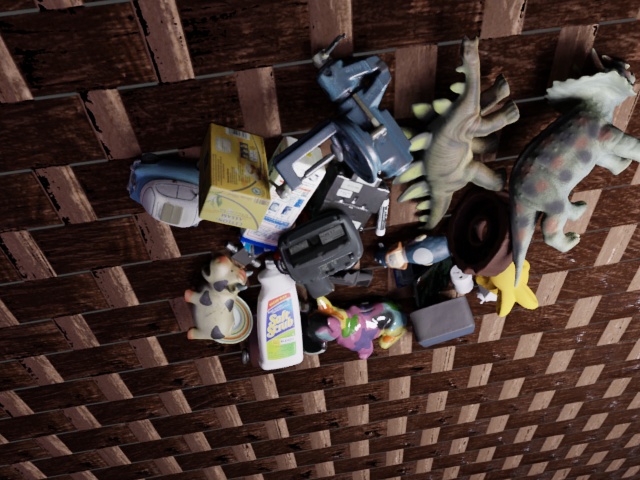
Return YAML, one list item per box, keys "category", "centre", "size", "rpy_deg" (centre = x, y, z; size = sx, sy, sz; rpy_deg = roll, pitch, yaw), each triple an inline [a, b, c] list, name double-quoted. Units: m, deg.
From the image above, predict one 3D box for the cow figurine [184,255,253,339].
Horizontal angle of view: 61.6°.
- category: "cow figurine"
  centre: [-0.207, 0.119, 1.102]
  size: [0.127, 0.085, 0.194]
  rpy_deg: [7, 118, 3]

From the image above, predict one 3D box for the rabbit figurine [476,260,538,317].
- category: "rabbit figurine"
  centre: [0.374, 0.073, 1.106]
  size: [0.122, 0.162, 0.173]
  rpy_deg: [-15, 165, 12]

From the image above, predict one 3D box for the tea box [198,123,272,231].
- category: "tea box"
  centre: [-0.137, -0.102, 0.847]
  size: [0.098, 0.170, 0.068]
  rpy_deg: [13, 131, -21]

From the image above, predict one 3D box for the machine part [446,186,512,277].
- category: "machine part"
  centre: [0.317, -0.016, 1.030]
  size: [0.056, 0.179, 0.179]
  rpy_deg: [10, 132, -22]

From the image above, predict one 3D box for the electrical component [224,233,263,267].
- category: "electrical component"
  centre: [-0.143, 0.021, 1.075]
  size: [0.063, 0.021, 0.094]
  rpy_deg: [-34, 131, 20]

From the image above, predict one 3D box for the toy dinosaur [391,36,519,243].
- category: "toy dinosaur"
  centre: [0.220, -0.138, 0.938]
  size: [0.199, 0.105, 0.470]
  rpy_deg: [-5, 141, 4]

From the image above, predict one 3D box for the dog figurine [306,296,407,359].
- category: "dog figurine"
  centre: [0.075, 0.174, 1.187]
  size: [0.191, 0.109, 0.219]
  rpy_deg: [-33, 141, 13]

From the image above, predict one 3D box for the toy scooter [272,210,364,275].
- category: "toy scooter"
  centre: [-0.002, -0.003, 1.043]
  size: [0.184, 0.075, 0.135]
  rpy_deg: [-6, 120, -12]

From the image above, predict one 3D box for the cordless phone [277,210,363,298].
- category: "cordless phone"
  centre: [0.016, 0.044, 0.993]
  size: [0.147, 0.089, 0.184]
  rpy_deg: [-25, 141, 2]

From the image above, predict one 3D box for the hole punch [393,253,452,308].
- category: "hole punch"
  centre: [0.221, 0.065, 1.162]
  size: [0.116, 0.092, 0.142]
  rpy_deg: [-36, 136, -18]

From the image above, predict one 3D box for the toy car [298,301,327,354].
- category: "toy car"
  centre: [-0.034, 0.206, 1.260]
  size: [0.074, 0.056, 0.201]
  rpy_deg: [-11, 135, 9]

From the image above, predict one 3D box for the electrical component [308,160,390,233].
- category: "electrical component"
  centre: [0.057, -0.086, 0.977]
  size: [0.115, 0.058, 0.134]
  rpy_deg: [15, 122, -26]

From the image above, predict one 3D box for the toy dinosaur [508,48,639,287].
- category: "toy dinosaur"
  centre: [0.390, -0.121, 0.879]
  size: [0.192, 0.131, 0.404]
  rpy_deg: [37, 103, 3]

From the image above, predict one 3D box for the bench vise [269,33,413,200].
- category: "bench vise"
  centre: [0.019, -0.158, 0.801]
  size: [0.240, 0.129, 0.223]
  rpy_deg: [-38, 109, -5]

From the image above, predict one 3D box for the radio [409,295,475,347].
- category: "radio"
  centre: [0.281, 0.191, 1.232]
  size: [0.131, 0.073, 0.229]
  rpy_deg: [-19, 162, 10]

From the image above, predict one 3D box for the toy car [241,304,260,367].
- category: "toy car"
  centre: [-0.144, 0.226, 1.259]
  size: [0.089, 0.053, 0.201]
  rpy_deg: [-2, 131, -3]

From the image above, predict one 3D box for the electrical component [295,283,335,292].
- category: "electrical component"
  centre: [-0.006, 0.080, 1.150]
  size: [0.102, 0.045, 0.078]
  rpy_deg: [31, 150, -32]

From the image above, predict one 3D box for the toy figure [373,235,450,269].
- category: "toy figure"
  centre: [0.181, 0.025, 1.084]
  size: [0.155, 0.064, 0.058]
  rpy_deg: [-13, 176, 19]

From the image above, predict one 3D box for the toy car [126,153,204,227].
- category: "toy car"
  centre: [-0.240, -0.076, 0.902]
  size: [0.161, 0.103, 0.109]
  rpy_deg: [10, 131, -23]

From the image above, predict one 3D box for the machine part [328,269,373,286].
- category: "machine part"
  centre: [0.062, 0.077, 1.118]
  size: [0.084, 0.039, 0.139]
  rpy_deg: [-6, 172, 33]
